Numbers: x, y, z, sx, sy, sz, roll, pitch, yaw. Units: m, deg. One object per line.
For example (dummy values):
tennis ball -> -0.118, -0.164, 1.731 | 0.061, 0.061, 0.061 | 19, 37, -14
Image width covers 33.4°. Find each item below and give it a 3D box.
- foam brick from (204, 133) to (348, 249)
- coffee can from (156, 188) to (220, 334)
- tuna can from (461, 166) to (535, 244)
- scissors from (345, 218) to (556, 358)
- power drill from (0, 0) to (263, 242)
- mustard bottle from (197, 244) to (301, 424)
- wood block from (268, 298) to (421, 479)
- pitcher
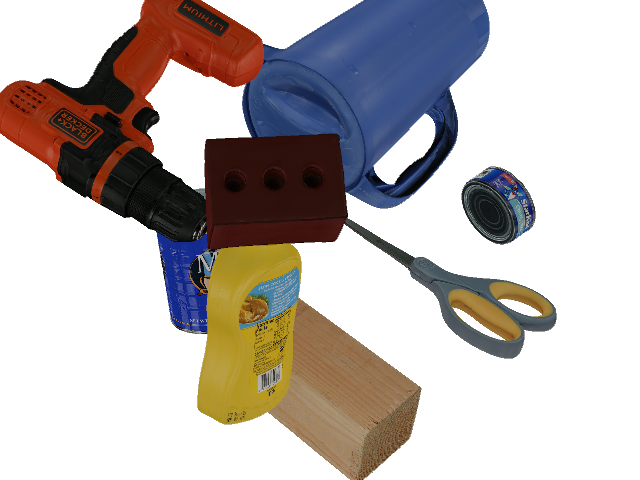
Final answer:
foam brick -> -0.028, -0.028, 0.615 | 0.078, 0.053, 0.051 | -4, -15, -7
coffee can -> -0.134, 0.023, 1.240 | 0.103, 0.140, 0.103 | -5, 25, 2
tuna can -> 0.201, -0.039, 1.216 | 0.033, 0.086, 0.086 | -33, 15, -25
scissors -> 0.099, 0.025, 0.808 | 0.096, 0.016, 0.202 | -6, 33, -28
power drill -> -0.123, -0.101, 0.810 | 0.184, 0.187, 0.057 | 33, -33, 8
mustard bottle -> -0.056, 0.053, 0.893 | 0.058, 0.192, 0.096 | 23, 28, 32
wood block -> -0.005, 0.147, 1.130 | 0.206, 0.090, 0.090 | 35, 50, 28
pitcher -> 0.059, -0.148, 0.975 | 0.145, 0.149, 0.242 | 18, 44, 34
